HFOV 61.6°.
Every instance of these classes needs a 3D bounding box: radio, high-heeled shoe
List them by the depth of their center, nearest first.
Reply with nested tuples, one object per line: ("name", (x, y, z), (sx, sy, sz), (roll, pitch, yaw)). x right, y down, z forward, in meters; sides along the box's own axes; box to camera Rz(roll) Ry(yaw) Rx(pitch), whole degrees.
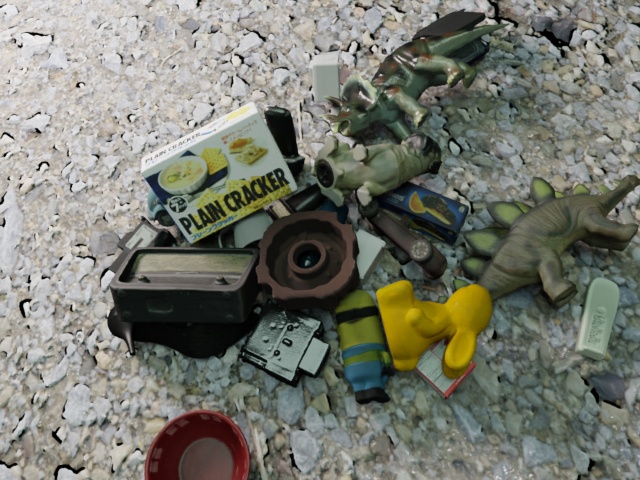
("radio", (-0.219, 0.073, 0.891), (0.230, 0.073, 0.131), (-1, 29, 7))
("high-heeled shoe", (-0.239, 0.134, 0.938), (0.249, 0.086, 0.145), (-9, 32, -18))

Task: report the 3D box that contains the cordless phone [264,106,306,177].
("cordless phone", (-0.107, -0.179, 0.992), (0.147, 0.184, 0.089), (11, 61, 10))

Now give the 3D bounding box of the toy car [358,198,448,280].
("toy car", (0.140, -0.009, 0.920), (0.053, 0.089, 0.202), (-47, 51, 4))

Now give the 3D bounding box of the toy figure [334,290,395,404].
("toy figure", (0.071, 0.168, 0.865), (0.082, 0.089, 0.180), (-5, 61, -3))

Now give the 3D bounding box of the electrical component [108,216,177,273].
("electrical component", (-0.332, 0.022, 0.994), (0.075, 0.047, 0.119), (25, 70, 16))

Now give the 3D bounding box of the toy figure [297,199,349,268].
("toy figure", (0.000, -0.002, 0.968), (0.058, 0.064, 0.154), (11, 65, 49))

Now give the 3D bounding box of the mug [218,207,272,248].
("mug", (-0.132, -0.014, 0.981), (0.110, 0.080, 0.107), (-18, 55, -2))

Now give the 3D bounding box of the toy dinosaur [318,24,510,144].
("toy dinosaur", (0.170, -0.313, 1.049), (0.192, 0.131, 0.405), (40, 79, 16))

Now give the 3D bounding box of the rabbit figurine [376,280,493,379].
("rabbit figurine", (0.185, 0.126, 0.824), (0.173, 0.121, 0.162), (-16, 62, 1))

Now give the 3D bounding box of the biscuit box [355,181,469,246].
("biscuit box", (0.164, -0.064, 0.983), (0.203, 0.059, 0.063), (25, 69, 16))

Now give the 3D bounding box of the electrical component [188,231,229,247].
("electrical component", (-0.218, 0.014, 0.992), (0.078, 0.045, 0.102), (19, 68, -17))

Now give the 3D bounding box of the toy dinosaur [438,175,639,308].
("toy dinosaur", (0.354, 0.021, 0.907), (0.471, 0.105, 0.199), (-38, 59, -7))

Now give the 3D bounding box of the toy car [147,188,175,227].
("toy car", (-0.249, -0.095, 0.999), (0.162, 0.102, 0.109), (-6, 41, 2))

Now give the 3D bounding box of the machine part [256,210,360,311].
("machine part", (-0.018, 0.033, 0.879), (0.179, 0.056, 0.179), (-6, 58, 9))

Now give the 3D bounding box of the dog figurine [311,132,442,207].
("dog figurine", (0.101, -0.136, 0.954), (0.190, 0.121, 0.173), (-20, 33, -37))

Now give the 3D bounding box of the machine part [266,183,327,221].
("machine part", (-0.033, -0.071, 1.018), (0.139, 0.039, 0.084), (-38, 59, -11))

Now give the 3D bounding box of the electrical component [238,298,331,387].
("electrical component", (-0.052, 0.174, 0.892), (0.134, 0.058, 0.115), (21, 70, 15))

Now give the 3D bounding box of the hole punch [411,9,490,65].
("hole punch", (0.284, -0.422, 1.139), (0.142, 0.092, 0.116), (-35, 38, -8))
